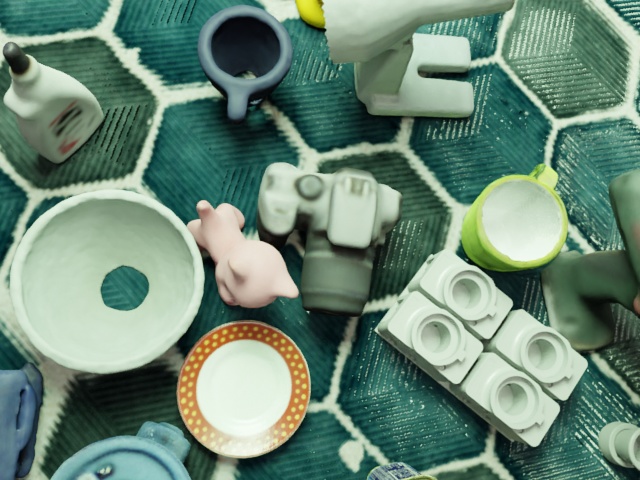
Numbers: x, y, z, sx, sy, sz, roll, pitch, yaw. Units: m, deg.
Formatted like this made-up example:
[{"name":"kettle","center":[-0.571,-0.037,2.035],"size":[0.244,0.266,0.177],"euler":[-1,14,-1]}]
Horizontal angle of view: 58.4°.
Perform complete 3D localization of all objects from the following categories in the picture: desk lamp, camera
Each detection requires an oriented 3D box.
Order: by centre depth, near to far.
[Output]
[{"name":"desk lamp","center":[0.086,-0.212,0.559],"size":[0.203,0.213,0.118],"euler":[0,79,-8]},{"name":"camera","center":[0.005,0.002,0.564],"size":[0.143,0.100,0.137],"euler":[9,78,-6]}]

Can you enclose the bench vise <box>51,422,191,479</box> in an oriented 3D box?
[{"name":"bench vise","center":[-0.164,0.252,0.431],"size":[0.121,0.219,0.207],"euler":[11,78,-5]}]

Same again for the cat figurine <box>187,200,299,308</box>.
[{"name":"cat figurine","center":[-0.077,0.016,0.541],"size":[0.067,0.117,0.128],"euler":[-34,85,-12]}]

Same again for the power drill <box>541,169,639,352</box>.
[{"name":"power drill","center":[0.300,0.057,0.540],"size":[0.076,0.208,0.230],"euler":[-8,80,-9]}]

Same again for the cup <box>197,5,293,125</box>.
[{"name":"cup","center":[-0.078,-0.163,0.588],"size":[0.092,0.095,0.118],"euler":[6,78,-6]}]

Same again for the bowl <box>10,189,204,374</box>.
[{"name":"bowl","center":[-0.193,0.041,0.542],"size":[0.167,0.074,0.167],"euler":[2,79,-8]}]

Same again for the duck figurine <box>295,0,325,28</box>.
[{"name":"duck figurine","center":[0.012,-0.301,0.631],"size":[0.077,0.086,0.104],"euler":[16,77,-4]}]

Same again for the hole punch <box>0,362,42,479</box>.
[{"name":"hole punch","center":[-0.303,0.161,0.495],"size":[0.101,0.091,0.109],"euler":[3,79,-7]}]

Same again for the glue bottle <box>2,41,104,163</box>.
[{"name":"glue bottle","center":[-0.248,-0.128,0.517],"size":[0.037,0.173,0.078],"euler":[35,77,0]}]
